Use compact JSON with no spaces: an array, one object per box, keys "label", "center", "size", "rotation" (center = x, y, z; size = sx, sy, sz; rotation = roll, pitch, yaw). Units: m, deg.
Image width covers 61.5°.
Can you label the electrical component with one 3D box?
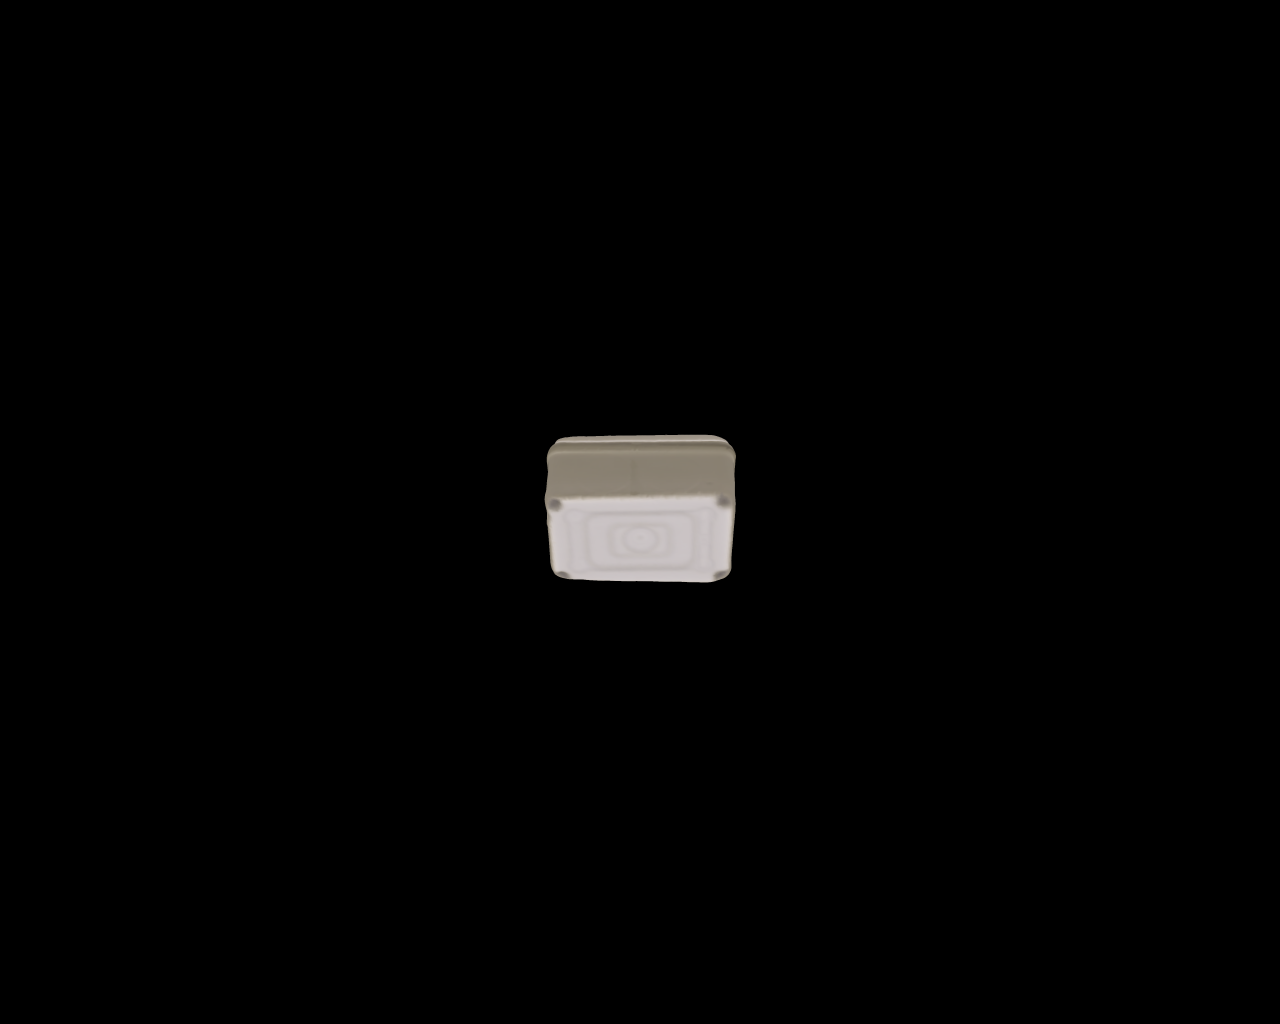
[{"label":"electrical component","center":[0.001,-0.003,0.650],"size":[0.113,0.078,0.057],"rotation":[0,44,0]}]
